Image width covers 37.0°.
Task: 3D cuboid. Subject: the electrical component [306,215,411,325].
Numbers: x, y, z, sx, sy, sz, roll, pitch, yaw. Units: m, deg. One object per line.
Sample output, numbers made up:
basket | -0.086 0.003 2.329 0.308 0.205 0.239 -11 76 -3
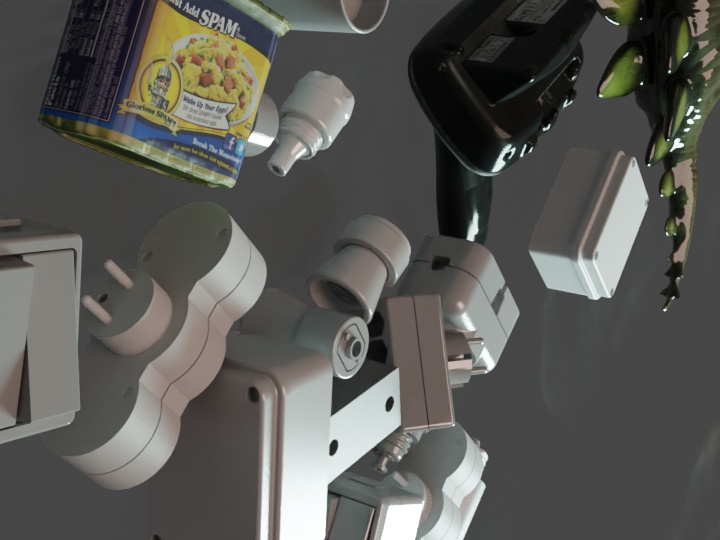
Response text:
electrical component | 0.000 0.000 0.647 0.055 0.045 0.045 -55 140 -32

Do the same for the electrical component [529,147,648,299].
electrical component | 0.198 -0.040 0.923 0.113 0.057 0.078 -64 144 -21

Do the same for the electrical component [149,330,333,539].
electrical component | -0.063 0.094 0.551 0.057 0.078 0.113 -18 114 -57

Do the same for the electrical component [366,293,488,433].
electrical component | 0.046 0.058 0.683 0.076 0.047 0.083 -4 84 -21

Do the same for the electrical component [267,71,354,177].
electrical component | -0.030 -0.077 0.586 0.061 0.035 0.035 -58 142 -24

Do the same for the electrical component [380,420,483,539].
electrical component | 0.034 0.162 0.741 0.138 0.052 0.073 -64 144 -21

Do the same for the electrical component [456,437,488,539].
electrical component | 0.070 0.162 0.805 0.081 0.043 0.043 -62 144 -23

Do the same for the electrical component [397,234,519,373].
electrical component | 0.067 0.028 0.748 0.059 0.054 0.095 -61 143 -24

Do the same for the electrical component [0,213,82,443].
electrical component | -0.146 0.016 0.415 0.062 0.061 0.096 -10 108 -56

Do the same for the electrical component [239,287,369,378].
electrical component | -0.029 0.037 0.596 0.044 0.065 0.044 -24 119 -52

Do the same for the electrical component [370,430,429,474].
electrical component | 0.028 0.100 0.725 0.078 0.040 0.040 -62 144 -22

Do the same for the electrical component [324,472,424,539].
electrical component | -0.009 0.180 0.673 0.061 0.062 0.096 16 86 -57

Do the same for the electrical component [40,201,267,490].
electrical component | -0.101 0.024 0.494 0.138 0.052 0.073 -62 144 -23

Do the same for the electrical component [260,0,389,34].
electrical component | -0.022 -0.155 0.535 0.043 0.077 0.079 51 58 -50
